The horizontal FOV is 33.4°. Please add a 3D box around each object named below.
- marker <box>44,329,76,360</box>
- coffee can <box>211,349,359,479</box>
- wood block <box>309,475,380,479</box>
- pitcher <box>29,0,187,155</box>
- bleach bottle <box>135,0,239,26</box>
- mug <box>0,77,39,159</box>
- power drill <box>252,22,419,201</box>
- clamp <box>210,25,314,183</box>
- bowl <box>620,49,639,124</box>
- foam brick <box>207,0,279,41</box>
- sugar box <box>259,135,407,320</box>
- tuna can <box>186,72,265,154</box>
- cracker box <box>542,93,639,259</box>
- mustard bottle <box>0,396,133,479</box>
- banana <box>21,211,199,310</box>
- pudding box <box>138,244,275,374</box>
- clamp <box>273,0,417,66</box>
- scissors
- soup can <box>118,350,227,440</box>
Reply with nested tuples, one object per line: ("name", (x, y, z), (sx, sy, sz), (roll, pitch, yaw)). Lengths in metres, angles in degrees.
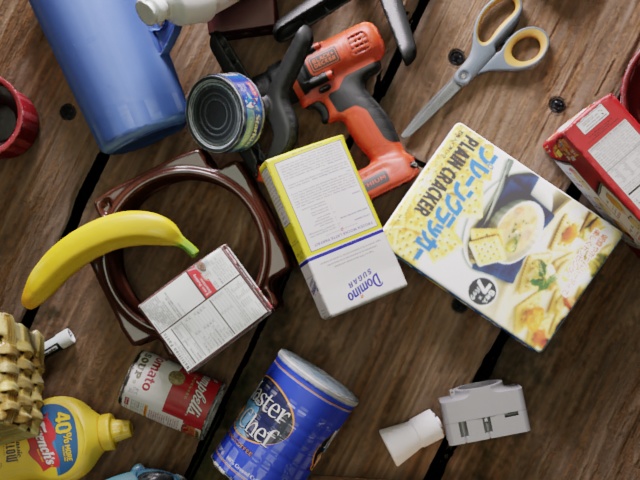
("marker", (-0.335, 0.138, 1.216), (0.121, 0.020, 0.020), (-29, 87, 2))
("coffee can", (-0.038, 0.204, 1.157), (0.103, 0.103, 0.140), (34, 91, 3))
("wood block", (0.087, 0.312, 1.154), (0.206, 0.090, 0.091), (3, 88, 3))
("pitcher", (-0.224, -0.226, 1.163), (0.144, 0.149, 0.243), (-23, 91, -24))
("bleach bottle", (-0.102, -0.304, 1.127), (0.102, 0.068, 0.250), (48, 58, -1))
("mug", (-0.376, -0.130, 1.193), (0.117, 0.081, 0.093), (-21, 88, 2))
("power drill", (0.012, -0.125, 1.183), (0.184, 0.057, 0.187), (-25, 89, 10))
("clamp", (-0.070, -0.151, 1.154), (0.120, 0.039, 0.171), (12, 100, 28))
("bowl", (0.403, -0.150, 1.162), (0.162, 0.055, 0.162), (0, 89, 3))
("foam brick", (-0.086, -0.255, 1.194), (0.078, 0.053, 0.051), (-7, 88, 4))
("sugar box", (0.013, -0.014, 1.117), (0.093, 0.048, 0.176), (-21, 87, -16))
("tuna can", (-0.102, -0.135, 1.134), (0.086, 0.033, 0.086), (8, 104, 35))
("cracker box", (0.334, -0.047, 1.110), (0.072, 0.164, 0.214), (-41, 87, 4))
("mustard bottle", (-0.304, 0.226, 1.193), (0.191, 0.058, 0.096), (-10, 77, 2))
("banana", (-0.230, 0.013, 1.119), (0.198, 0.037, 0.069), (-18, 85, 6))
("pudding box", (-0.118, 0.072, 1.112), (0.113, 0.039, 0.090), (-37, 88, 4))
("clamp", (0.064, -0.279, 1.159), (0.165, 0.036, 0.210), (22, 70, 24))
("scissors", (0.181, -0.180, 1.195), (0.096, 0.016, 0.202), (30, 91, 3))
("soup can", (-0.163, 0.171, 1.181), (0.102, 0.068, 0.068), (22, 90, 3))
